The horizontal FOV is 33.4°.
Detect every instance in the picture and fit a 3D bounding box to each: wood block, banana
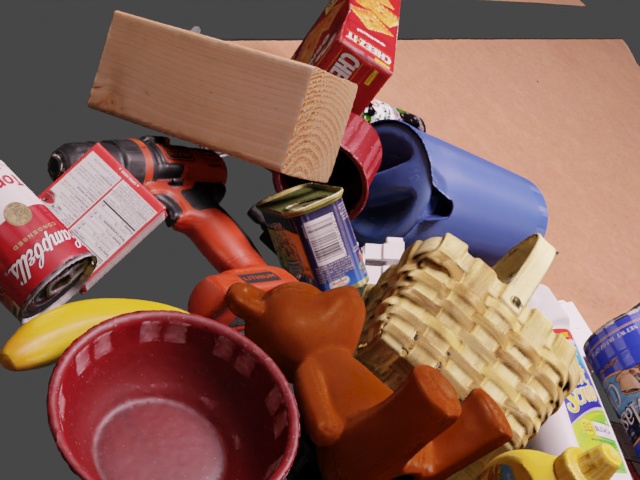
[{"bbox_3d":[-0.085,-0.124,0.925,0.206,0.091,0.090,20,6,26],"label":"wood block"},{"bbox_3d":[-0.135,0.071,0.756,0.197,0.037,0.070,14,36,-38],"label":"banana"}]

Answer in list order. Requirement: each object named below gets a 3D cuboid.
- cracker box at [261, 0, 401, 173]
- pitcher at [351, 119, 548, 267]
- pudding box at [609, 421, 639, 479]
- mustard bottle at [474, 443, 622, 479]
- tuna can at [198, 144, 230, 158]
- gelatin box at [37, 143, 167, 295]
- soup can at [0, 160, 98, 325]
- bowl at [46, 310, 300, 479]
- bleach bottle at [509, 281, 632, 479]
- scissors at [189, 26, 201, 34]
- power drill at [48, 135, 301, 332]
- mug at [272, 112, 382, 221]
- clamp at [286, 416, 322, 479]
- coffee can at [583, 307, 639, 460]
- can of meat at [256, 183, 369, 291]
[{"bbox_3d":[0.010,-0.174,1.131,0.072,0.164,0.213,32,30,-12],"label":"cracker box"},{"bbox_3d":[0.128,-0.041,1.141,0.242,0.145,0.149,13,52,-45],"label":"pitcher"},{"bbox_3d":[0.292,0.222,1.045,0.113,0.039,0.090,20,35,-35],"label":"pudding box"},{"bbox_3d":[0.133,0.201,0.732,0.058,0.192,0.096,18,36,-34],"label":"mustard bottle"},{"bbox_3d":[-0.087,-0.121,1.026,0.085,0.086,0.034,-7,52,-53],"label":"tuna can"},{"bbox_3d":[-0.170,-0.016,0.793,0.073,0.089,0.030,43,-15,6],"label":"gelatin box"},{"bbox_3d":[-0.212,0.000,0.734,0.102,0.069,0.068,45,30,9],"label":"soup can"},{"bbox_3d":[-0.097,0.123,0.687,0.162,0.055,0.162,13,42,-12],"label":"bowl"},{"bbox_3d":[0.212,0.133,0.994,0.102,0.068,0.251,16,50,-40],"label":"bleach bottle"},{"bbox_3d":[-0.167,-0.194,1.104,0.096,0.016,0.202,26,32,-23],"label":"scissors"},{"bbox_3d":[-0.113,-0.010,0.872,0.184,0.057,0.188,-3,51,-51],"label":"power drill"},{"bbox_3d":[0.000,-0.076,1.013,0.117,0.093,0.081,19,34,9],"label":"mug"},{"bbox_3d":[-0.010,0.167,0.769,0.171,0.039,0.120,11,41,-35],"label":"clamp"},{"bbox_3d":[0.332,0.146,1.033,0.102,0.103,0.140,10,48,-42],"label":"coffee can"},{"bbox_3d":[-0.006,0.001,0.918,0.102,0.057,0.084,16,-54,68],"label":"can of meat"}]
